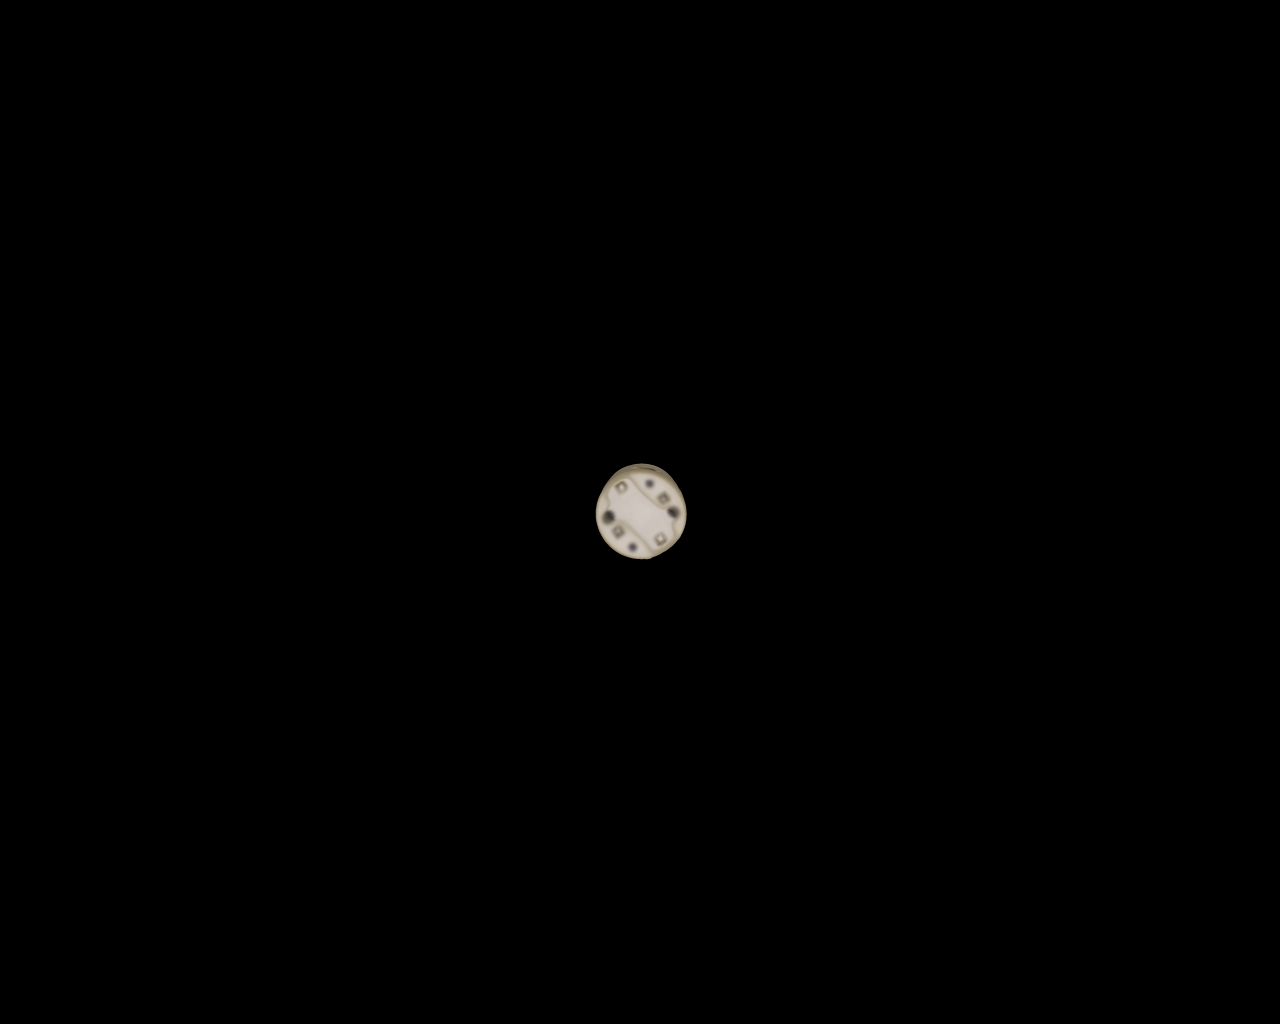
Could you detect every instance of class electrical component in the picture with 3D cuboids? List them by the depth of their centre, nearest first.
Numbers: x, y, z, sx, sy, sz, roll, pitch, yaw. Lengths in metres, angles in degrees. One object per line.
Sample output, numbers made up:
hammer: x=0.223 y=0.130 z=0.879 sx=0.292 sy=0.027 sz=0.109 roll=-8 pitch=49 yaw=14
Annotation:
electrical component: x=0.001 y=-0.003 z=0.650 sx=0.055 sy=0.055 sz=0.047 roll=0 pitch=12 yaw=0
